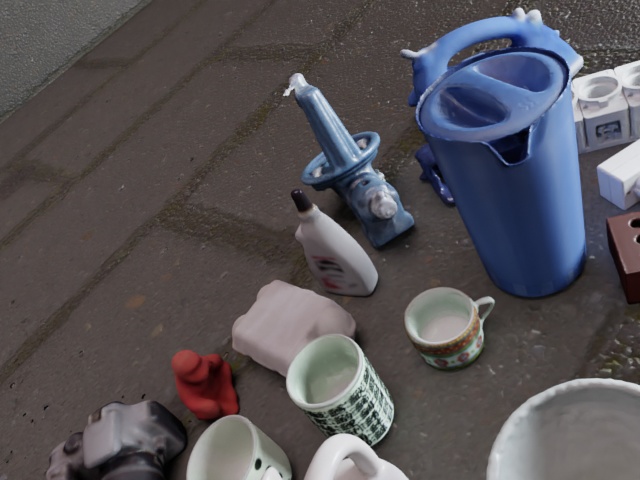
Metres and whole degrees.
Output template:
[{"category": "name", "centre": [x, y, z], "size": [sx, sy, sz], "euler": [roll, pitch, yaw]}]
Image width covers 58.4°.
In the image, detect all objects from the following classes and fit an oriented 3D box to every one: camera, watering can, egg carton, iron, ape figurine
[{"category": "camera", "centre": [-0.225, 0.259, 0.622], "size": [0.143, 0.101, 0.136], "euler": [-30, 39, 1]}, {"category": "watering can", "centre": [0.026, 0.218, 0.431], "size": [0.172, 0.195, 0.101], "euler": [-16, 42, 18]}, {"category": "egg carton", "centre": [-0.032, 0.110, 0.679], "size": [0.149, 0.070, 0.107], "euler": [15, 58, 41]}, {"category": "iron", "centre": [0.245, -0.262, 0.834], "size": [0.258, 0.142, 0.118], "euler": [-22, 40, 11]}, {"category": "ape figurine", "centre": [-0.141, 0.164, 0.674], "size": [0.075, 0.092, 0.078], "euler": [0, 49, 33]}]

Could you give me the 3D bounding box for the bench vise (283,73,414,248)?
[{"category": "bench vise", "centre": [0.042, -0.111, 0.744], "size": [0.121, 0.220, 0.206], "euler": [-45, 41, -16]}]

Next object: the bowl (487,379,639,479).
[{"category": "bowl", "centre": [0.215, 0.195, 0.428], "size": [0.167, 0.075, 0.167], "euler": [-18, 41, 16]}]

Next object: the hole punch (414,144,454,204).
[{"category": "hole punch", "centre": [0.181, -0.118, 0.764], "size": [0.108, 0.091, 0.101], "euler": [-27, 39, 5]}]

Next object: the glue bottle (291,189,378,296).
[{"category": "glue bottle", "centre": [0.006, 0.002, 0.685], "size": [0.077, 0.174, 0.037], "euler": [-1, 48, 32]}]
